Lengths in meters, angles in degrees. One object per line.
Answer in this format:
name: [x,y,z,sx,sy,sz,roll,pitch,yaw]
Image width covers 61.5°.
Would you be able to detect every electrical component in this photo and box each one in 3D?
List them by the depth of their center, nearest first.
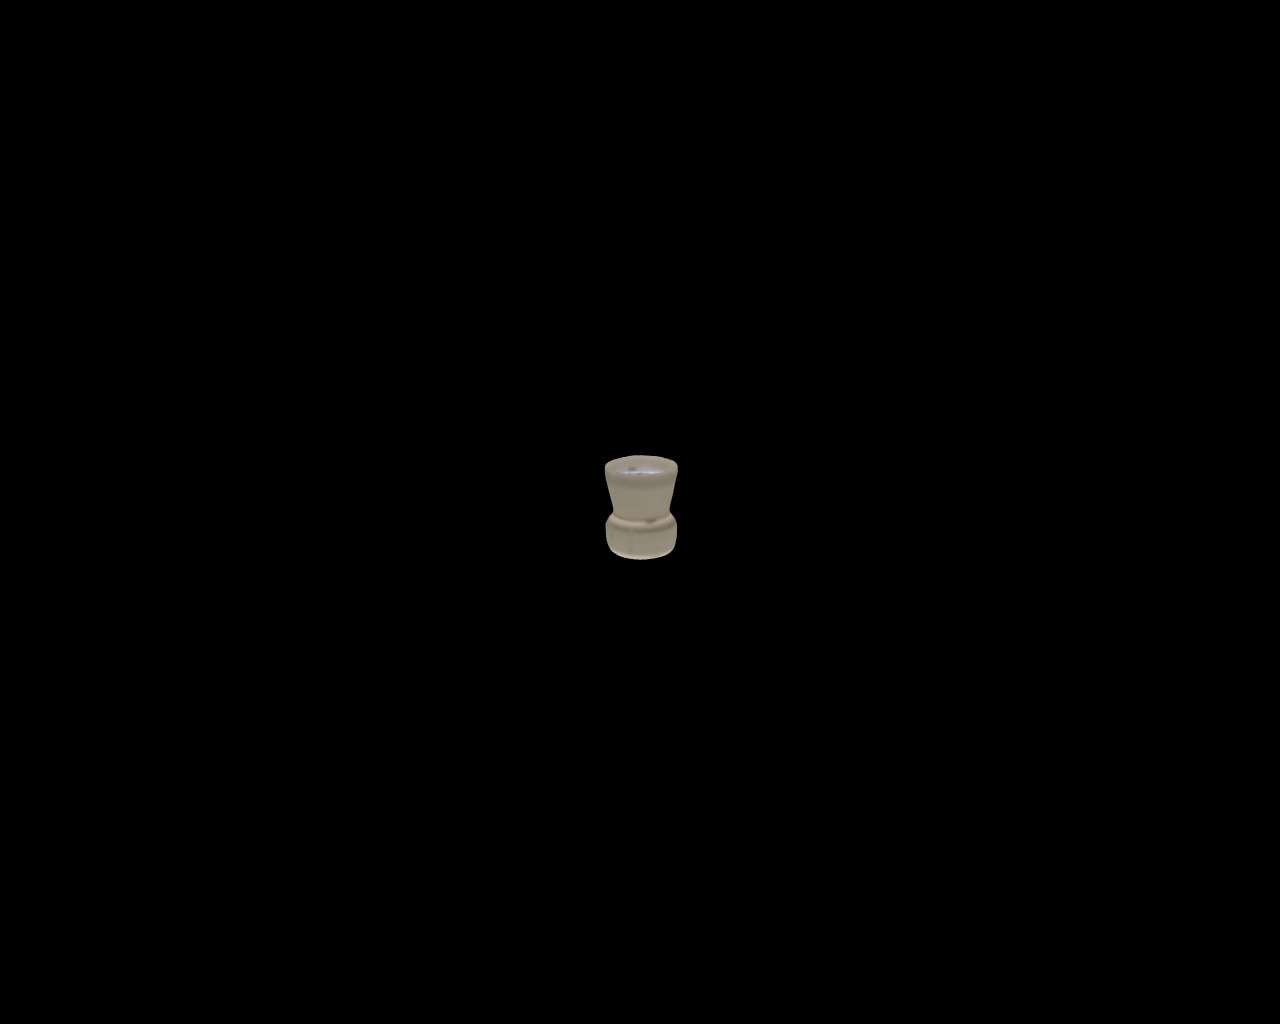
electrical component: [0.001,-0.003,0.650,0.045,0.055,0.045,0,18,0]
